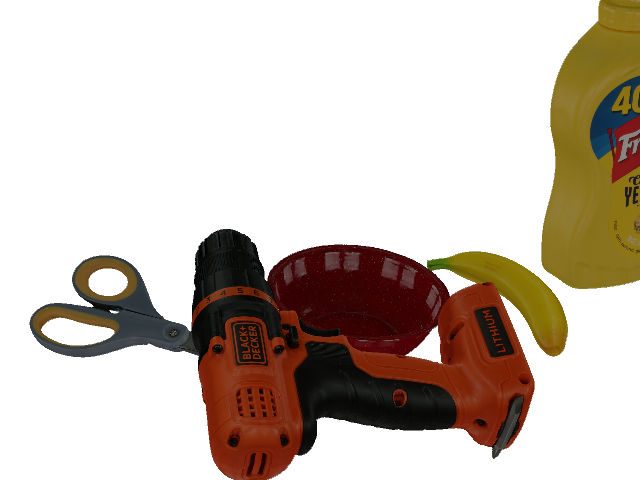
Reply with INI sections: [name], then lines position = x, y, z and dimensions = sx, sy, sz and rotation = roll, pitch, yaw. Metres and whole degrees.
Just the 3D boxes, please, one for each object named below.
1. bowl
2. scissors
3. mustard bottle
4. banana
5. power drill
[bowl]
position = 0.031, 0.065, 0.943
dimensions = 0.162, 0.055, 0.162
rotation = 4, 28, -2
[scissors]
position = -0.108, 0.053, 0.769
dimensions = 0.202, 0.096, 0.016
rotation = 2, -40, 8
[mustard bottle]
position = 0.183, -0.069, 0.640
dimensions = 0.096, 0.192, 0.058
rotation = -14, 29, -20
[banana]
position = 0.190, 0.055, 1.062
dimensions = 0.069, 0.037, 0.198
rotation = -33, 36, -16
[power drill]
position = 0.018, 0.061, 0.630
dimensions = 0.187, 0.057, 0.184
rotation = 1, 41, -12
